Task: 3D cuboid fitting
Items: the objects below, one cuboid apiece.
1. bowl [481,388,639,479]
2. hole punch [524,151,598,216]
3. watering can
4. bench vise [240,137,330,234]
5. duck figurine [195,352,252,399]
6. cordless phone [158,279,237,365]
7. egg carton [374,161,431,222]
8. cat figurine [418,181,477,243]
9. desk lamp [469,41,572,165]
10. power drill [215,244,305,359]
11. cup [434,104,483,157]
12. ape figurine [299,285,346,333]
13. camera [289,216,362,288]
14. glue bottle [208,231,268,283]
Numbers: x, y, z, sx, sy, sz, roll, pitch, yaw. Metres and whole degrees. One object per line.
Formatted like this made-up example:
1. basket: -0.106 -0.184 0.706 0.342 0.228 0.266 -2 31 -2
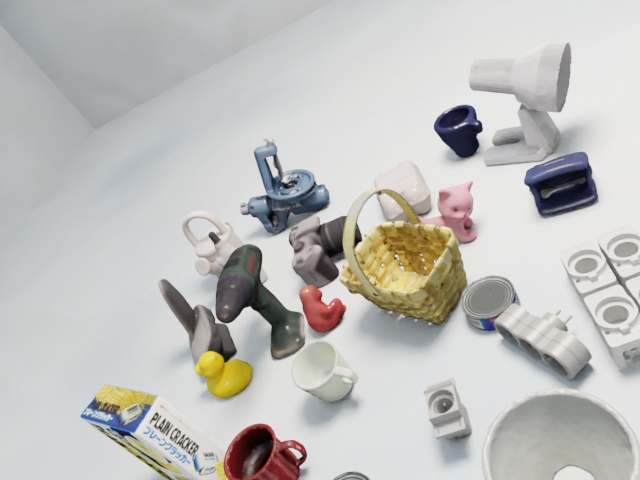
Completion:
1. bowl: 0.271 0.255 0.637 0.167 0.075 0.167 -24 34 18
2. hole punch: 0.400 -0.110 0.969 0.108 0.091 0.101 -18 36 26
3. watering can: -0.236 0.015 1.308 0.101 0.195 0.172 -33 32 5
4. bench vise: -0.109 -0.122 1.341 0.207 0.220 0.121 -34 32 3
5. duck figurine: -0.186 0.242 1.071 0.104 0.086 0.077 -17 37 28
6. cordless phone: -0.261 0.169 1.143 0.094 0.185 0.147 -40 33 -6
7. egg carton: 0.170 -0.100 1.192 0.107 0.070 0.150 -28 33 12
8. cat figurine: 0.226 -0.049 1.029 0.127 0.118 0.067 -23 35 20
9. desk lamp: 0.376 -0.253 1.060 0.202 0.214 0.118 -2 46 42
10. power drill: -0.111 0.118 1.045 0.075 0.209 0.229 -27 33 14
11. cup: 0.305 -0.220 1.195 0.092 0.095 0.117 -45 33 -13
12. ape figurine: -0.005 0.119 1.053 0.077 0.092 0.076 13 56 50
13. camera: 0.011 0.004 1.178 0.136 0.101 0.143 -24 34 18
14. glue bottle: -0.189 0.045 1.245 0.078 0.174 0.037 -42 33 -9
